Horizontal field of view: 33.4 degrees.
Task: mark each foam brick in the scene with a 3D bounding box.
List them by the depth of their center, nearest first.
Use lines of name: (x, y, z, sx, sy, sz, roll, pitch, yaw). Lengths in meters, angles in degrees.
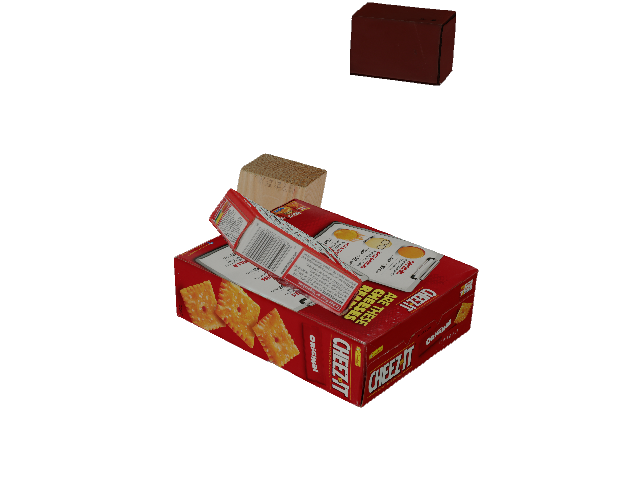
foam brick: (0.068, -0.162, 0.880, 0.078, 0.051, 0.053, 10, 27, 17)

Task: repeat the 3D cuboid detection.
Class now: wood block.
wood block: (-0.063, 0.005, 1.372, 0.090, 0.206, 0.090, 16, 22, 13)

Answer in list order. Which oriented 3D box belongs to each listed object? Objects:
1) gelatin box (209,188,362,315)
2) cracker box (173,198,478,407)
gelatin box: (-0.023, 0.007, 0.692, 0.089, 0.030, 0.073, 32, 5, -24)
cracker box: (0.003, 0.047, 0.936, 0.214, 0.072, 0.163, 23, 34, 34)
